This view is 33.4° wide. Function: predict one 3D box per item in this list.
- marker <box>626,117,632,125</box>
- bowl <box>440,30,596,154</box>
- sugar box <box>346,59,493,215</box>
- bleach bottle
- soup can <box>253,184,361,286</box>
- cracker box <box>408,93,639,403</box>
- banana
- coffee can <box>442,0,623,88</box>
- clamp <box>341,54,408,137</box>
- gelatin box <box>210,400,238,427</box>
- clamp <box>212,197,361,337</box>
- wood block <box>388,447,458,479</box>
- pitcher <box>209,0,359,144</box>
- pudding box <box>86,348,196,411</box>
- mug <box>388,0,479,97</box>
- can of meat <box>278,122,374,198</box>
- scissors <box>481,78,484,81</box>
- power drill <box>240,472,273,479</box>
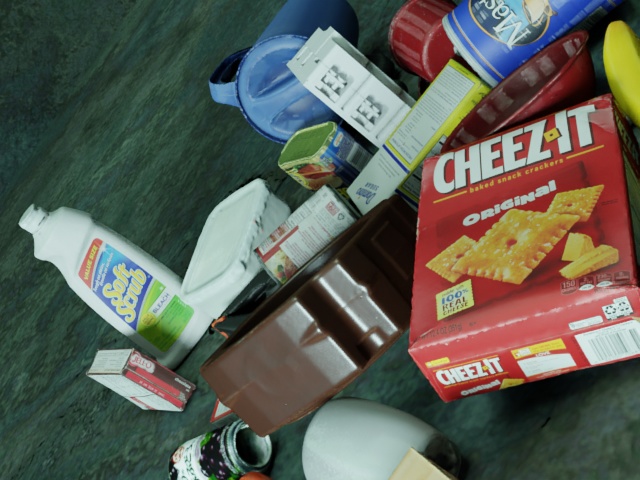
[{"bbox_3d":[0.285,-0.139,0.856,0.121,0.020,0.020,-46,25,14],"label":"marker"},{"bbox_3d":[0.182,-0.107,0.921,0.162,0.055,0.162,-42,9,7],"label":"bowl"},{"bbox_3d":[0.105,-0.091,1.072,0.176,0.048,0.093,-53,23,12],"label":"sugar box"},{"bbox_3d":[-0.248,0.047,1.261,0.102,0.250,0.068,-52,24,1],"label":"bleach bottle"},{"bbox_3d":[-0.007,0.001,1.055,0.102,0.068,0.068,-42,25,5],"label":"soup can"},{"bbox_3d":[0.155,0.001,0.783,0.164,0.072,0.213,-18,38,24],"label":"cracker box"},{"bbox_3d":[0.265,-0.109,0.807,0.070,0.037,0.198,-53,34,9],"label":"banana"},{"bbox_3d":[0.201,-0.219,1.009,0.140,0.102,0.103,-41,27,24],"label":"coffee can"},{"bbox_3d":[0.051,-0.169,1.285,0.120,0.039,0.171,-39,21,16],"label":"clamp"},{"bbox_3d":[-0.065,0.148,1.072,0.089,0.030,0.073,-32,30,38],"label":"gelatin box"},{"bbox_3d":[-0.034,0.058,1.129,0.210,0.036,0.164,-36,28,25],"label":"clamp"},{"bbox_3d":[0.046,0.250,0.665,0.206,0.090,0.090,-54,24,-4],"label":"wood block"},{"bbox_3d":[-0.027,-0.222,1.300,0.145,0.149,0.242,-49,13,27],"label":"pitcher"},{"bbox_3d":[-0.208,0.161,1.233,0.114,0.090,0.039,-13,46,55],"label":"pudding box"},{"bbox_3d":[0.128,-0.199,1.146,0.081,0.093,0.117,-129,46,-60],"label":"mug"},{"bbox_3d":[0.013,-0.083,1.179,0.102,0.083,0.057,-7,50,57],"label":"can of meat"},{"bbox_3d":[0.228,-0.239,1.094,0.202,0.016,0.096,-40,26,26],"label":"scissors"},{"bbox_3d":[-0.060,0.283,0.846,0.184,0.057,0.188,-59,25,-15],"label":"power drill"}]
